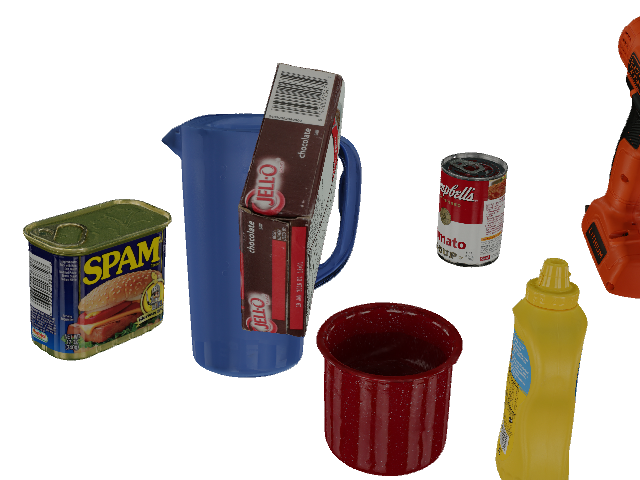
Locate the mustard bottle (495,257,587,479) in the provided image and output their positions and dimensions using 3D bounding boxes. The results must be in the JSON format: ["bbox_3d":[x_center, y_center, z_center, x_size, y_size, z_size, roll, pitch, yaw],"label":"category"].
[{"bbox_3d":[0.179,0.106,0.862,0.058,0.192,0.096,3,19,2],"label":"mustard bottle"}]

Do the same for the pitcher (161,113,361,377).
[{"bbox_3d":[-0.057,0.002,1.015,0.144,0.243,0.149,-10,18,-38],"label":"pitcher"}]

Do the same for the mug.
[{"bbox_3d":[0.051,0.094,0.705,0.093,0.081,0.117,21,33,34],"label":"mug"}]

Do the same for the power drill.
[{"bbox_3d":[0.249,-0.051,0.788,0.057,0.188,0.184,4,36,-2],"label":"power drill"}]

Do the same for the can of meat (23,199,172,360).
[{"bbox_3d":[-0.153,0.026,0.740,0.058,0.084,0.101,21,27,34],"label":"can of meat"}]

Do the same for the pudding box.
[{"bbox_3d":[-0.015,-0.021,0.550,0.039,0.113,0.090,10,-43,5],"label":"pudding box"}]

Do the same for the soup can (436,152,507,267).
[{"bbox_3d":[0.156,-0.032,1.107,0.068,0.102,0.068,0,27,0],"label":"soup can"}]
